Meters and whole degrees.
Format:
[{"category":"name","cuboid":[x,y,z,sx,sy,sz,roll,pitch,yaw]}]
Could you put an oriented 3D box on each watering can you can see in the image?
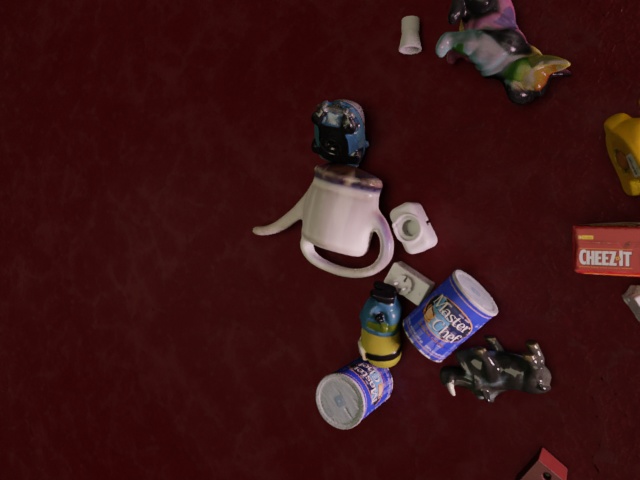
[{"category":"watering can","cuboid":[0.003,-0.054,1.068,0.350,0.104,0.222,19,103,31]}]
